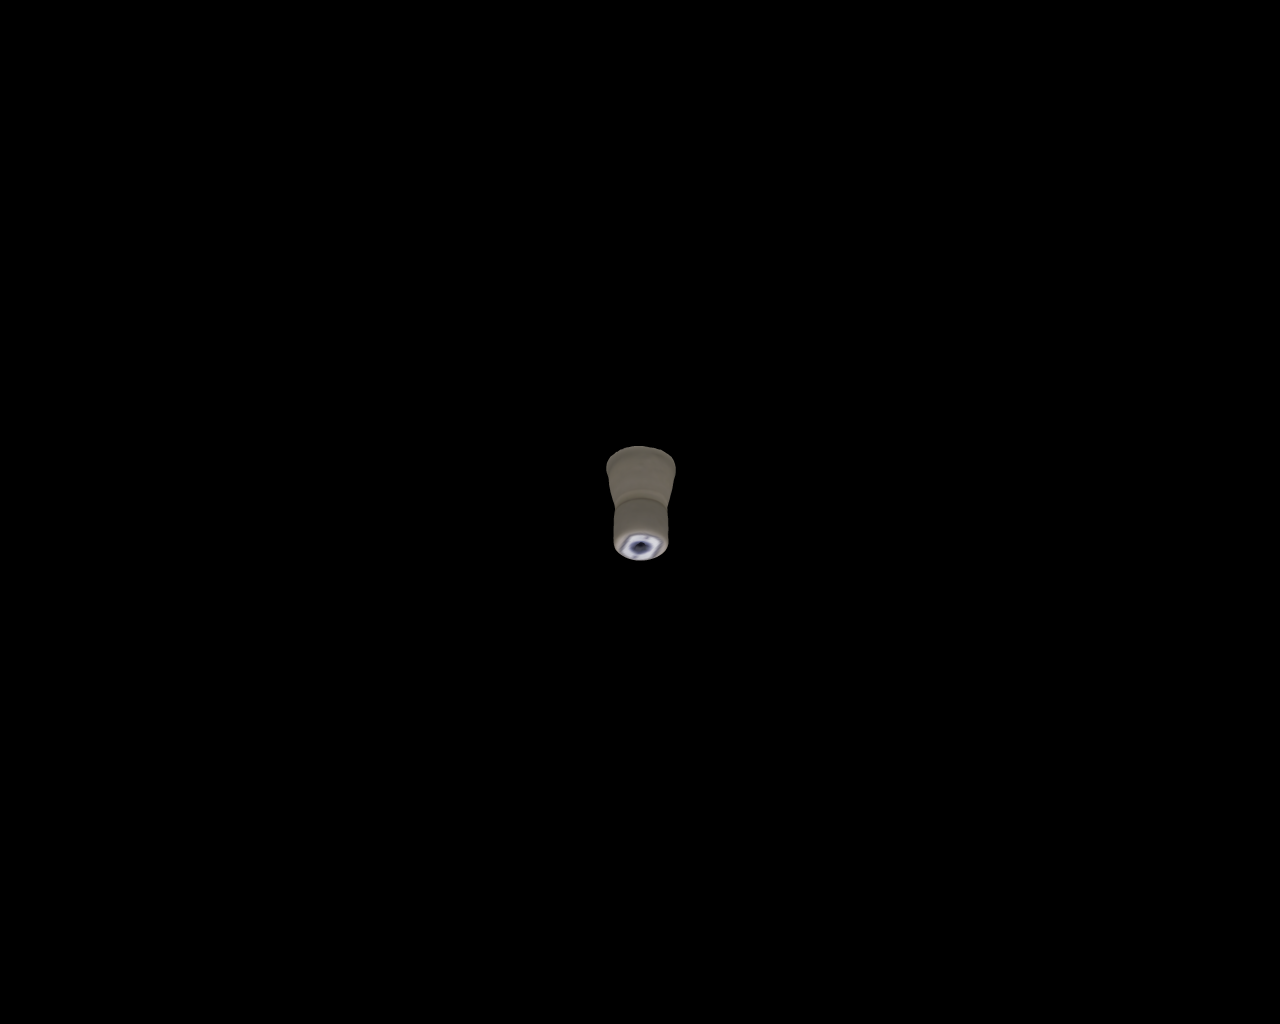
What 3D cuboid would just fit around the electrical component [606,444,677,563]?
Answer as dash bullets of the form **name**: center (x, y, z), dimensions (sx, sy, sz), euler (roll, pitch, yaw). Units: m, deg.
- **electrical component**: center (0.001, -0.003, 0.650), dimensions (0.044, 0.065, 0.044), euler (0, -37, 0)
